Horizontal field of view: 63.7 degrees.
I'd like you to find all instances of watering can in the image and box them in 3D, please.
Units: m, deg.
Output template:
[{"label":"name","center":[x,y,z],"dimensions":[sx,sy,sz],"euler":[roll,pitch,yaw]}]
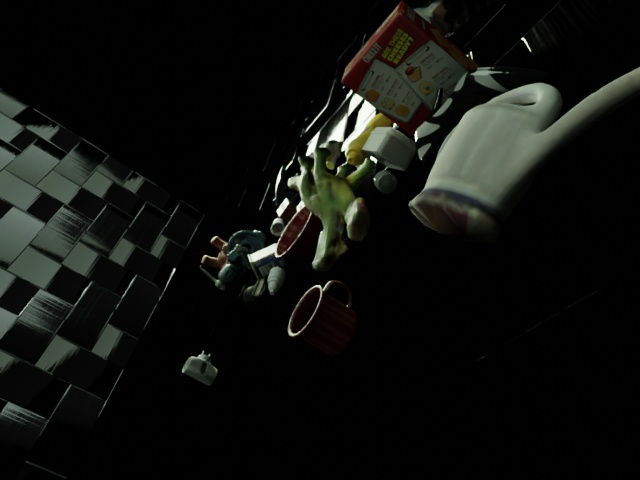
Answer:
[{"label":"watering can","center":[0.227,-0.100,0.621],"dimensions":[0.225,0.103,0.348],"euler":[-59,16,-6]}]

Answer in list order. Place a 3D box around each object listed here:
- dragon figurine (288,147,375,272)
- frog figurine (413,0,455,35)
[{"label":"dragon figurine","center":[0.003,-0.055,1.089],"dimensions":[0.408,0.122,0.245],"euler":[166,115,-65]},{"label":"frog figurine","center":[0.251,-0.468,1.217],"dimensions":[0.135,0.123,0.162],"euler":[71,-144,-69]}]
